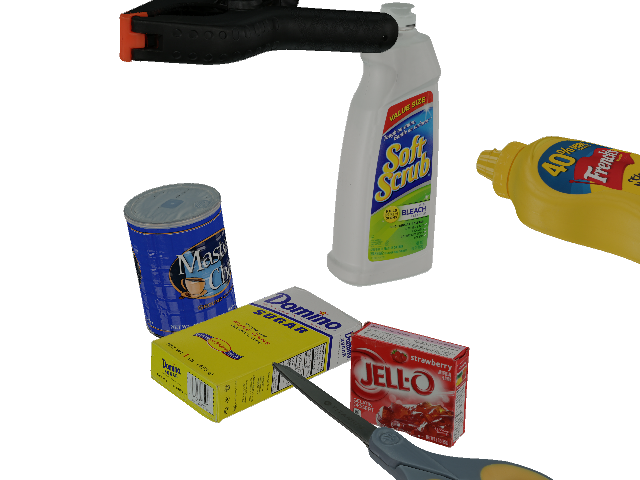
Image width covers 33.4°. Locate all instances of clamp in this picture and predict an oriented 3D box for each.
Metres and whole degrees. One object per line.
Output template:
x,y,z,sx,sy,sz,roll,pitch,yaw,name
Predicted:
-0.050,-0.139,0.669,0.171,0.039,0.120,-7,22,-27,clamp

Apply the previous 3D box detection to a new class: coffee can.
-0.149,0.022,1.148,0.103,0.140,0.103,-5,26,2,coffee can

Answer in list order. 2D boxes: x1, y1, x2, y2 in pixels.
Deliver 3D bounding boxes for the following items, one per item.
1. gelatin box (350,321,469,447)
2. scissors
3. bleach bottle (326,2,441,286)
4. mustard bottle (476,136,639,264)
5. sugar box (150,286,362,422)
0.065,0.108,0.803,0.089,0.073,0.030,12,23,29,gelatin box
0.056,0.110,0.563,0.096,0.016,0.202,-5,27,-25,scissors
0.059,-0.088,0.977,0.102,0.251,0.068,-10,24,-25,bleach bottle
0.191,-0.030,0.719,0.192,0.058,0.096,20,39,36,mustard bottle
-0.055,0.098,0.964,0.175,0.048,0.093,-23,38,-40,sugar box
